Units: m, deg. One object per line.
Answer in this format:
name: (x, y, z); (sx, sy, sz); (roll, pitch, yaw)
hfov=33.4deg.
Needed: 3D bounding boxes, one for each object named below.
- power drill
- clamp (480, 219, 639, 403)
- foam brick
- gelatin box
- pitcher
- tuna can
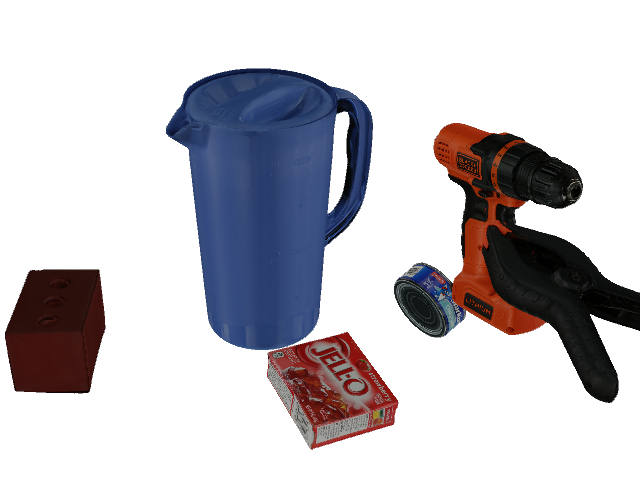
power drill: (0.178, -0.009, 1.014); (0.057, 0.188, 0.185); (-16, 26, -25)
clamp: (0.187, 0.039, 0.755); (0.120, 0.039, 0.172); (-9, 43, -32)
foam brick: (-0.182, 0.062, 0.742); (0.053, 0.051, 0.078); (0, 32, -2)
gelatin box: (0.008, 0.115, 0.835); (0.073, 0.030, 0.089); (-12, 40, -22)
pitcher: (-0.043, -0.027, 0.974); (0.149, 0.243, 0.144); (11, 33, 16)
tuna can: (0.125, 0.070, 1.235); (0.033, 0.086, 0.086); (-37, 17, -24)
